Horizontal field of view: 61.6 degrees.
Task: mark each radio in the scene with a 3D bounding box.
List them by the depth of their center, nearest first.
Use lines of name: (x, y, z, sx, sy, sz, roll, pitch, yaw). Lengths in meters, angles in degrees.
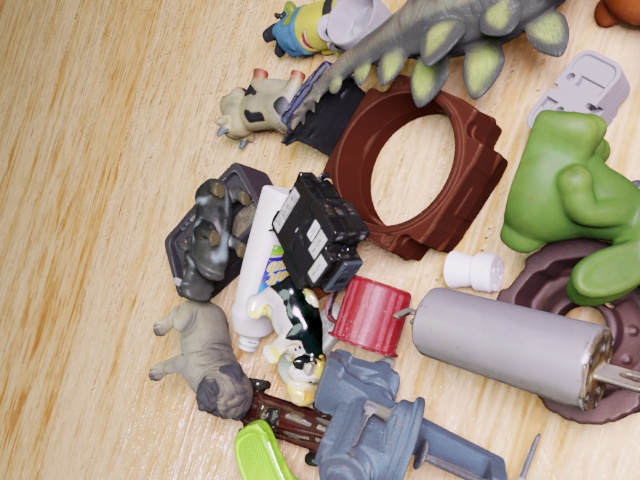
radio: (-0.162, -0.014, 0.903, 0.229, 0.073, 0.131, -41, 58, 24)

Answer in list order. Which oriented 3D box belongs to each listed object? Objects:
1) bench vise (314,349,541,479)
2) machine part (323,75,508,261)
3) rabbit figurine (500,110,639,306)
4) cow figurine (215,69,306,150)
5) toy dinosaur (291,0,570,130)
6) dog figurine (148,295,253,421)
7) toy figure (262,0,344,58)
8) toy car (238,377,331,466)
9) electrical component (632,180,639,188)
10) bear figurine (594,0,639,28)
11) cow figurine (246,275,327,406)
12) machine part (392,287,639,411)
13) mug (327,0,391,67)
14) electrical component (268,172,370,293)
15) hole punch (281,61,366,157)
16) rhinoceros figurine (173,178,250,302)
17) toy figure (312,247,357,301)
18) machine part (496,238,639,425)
bench vise: (0.101, 0.216, 0.586, 0.241, 0.223, 0.128, 20, 99, 11)
machine part: (0.112, -0.092, 0.683, 0.202, 0.087, 0.201, 41, 107, 40)
rabbit figurine: (0.255, -0.022, 0.465, 0.170, 0.121, 0.159, 22, 87, 29)
cow figurine: (-0.095, -0.214, 0.892, 0.195, 0.085, 0.127, 17, 85, 40)
toy dinosaur: (0.153, -0.257, 0.603, 0.472, 0.105, 0.198, -18, 54, 37)
dog figurine: (-0.157, 0.167, 0.814, 0.191, 0.121, 0.172, 2, 87, 46)
toy figure: (-0.009, -0.337, 0.847, 0.180, 0.082, 0.089, 11, 89, 44)
toy car: (-0.049, 0.255, 0.761, 0.202, 0.053, 0.089, 4, 79, 42)
electrical component: (0.337, -0.014, 0.498, 0.075, 0.047, 0.119, -33, 61, 31)
bear figurine: (0.357, -0.220, 0.505, 0.196, 0.132, 0.120, -90, 6, -51)
cow figurine: (-0.025, 0.129, 0.713, 0.098, 0.068, 0.167, -34, 72, 28)
machine part: (0.179, 0.098, 0.514, 0.243, 0.079, 0.079, 11, 87, 44)
mug: (0.069, -0.294, 0.753, 0.081, 0.107, 0.110, -40, 53, 26)
electrical component: (-0.001, -0.002, 0.680, 0.115, 0.058, 0.134, -56, 52, 40)
hole punch: (0.009, -0.195, 0.781, 0.142, 0.115, 0.092, -46, 46, 22)
rhinoceros figurine: (-0.170, -0.002, 0.812, 0.112, 0.073, 0.190, 2, 81, 39)
toy figure: (0.000, 0.046, 0.765, 0.154, 0.057, 0.064, -57, 45, 21)
machine part: (0.263, 0.087, 0.533, 0.179, 0.056, 0.179, -12, 71, 38)
